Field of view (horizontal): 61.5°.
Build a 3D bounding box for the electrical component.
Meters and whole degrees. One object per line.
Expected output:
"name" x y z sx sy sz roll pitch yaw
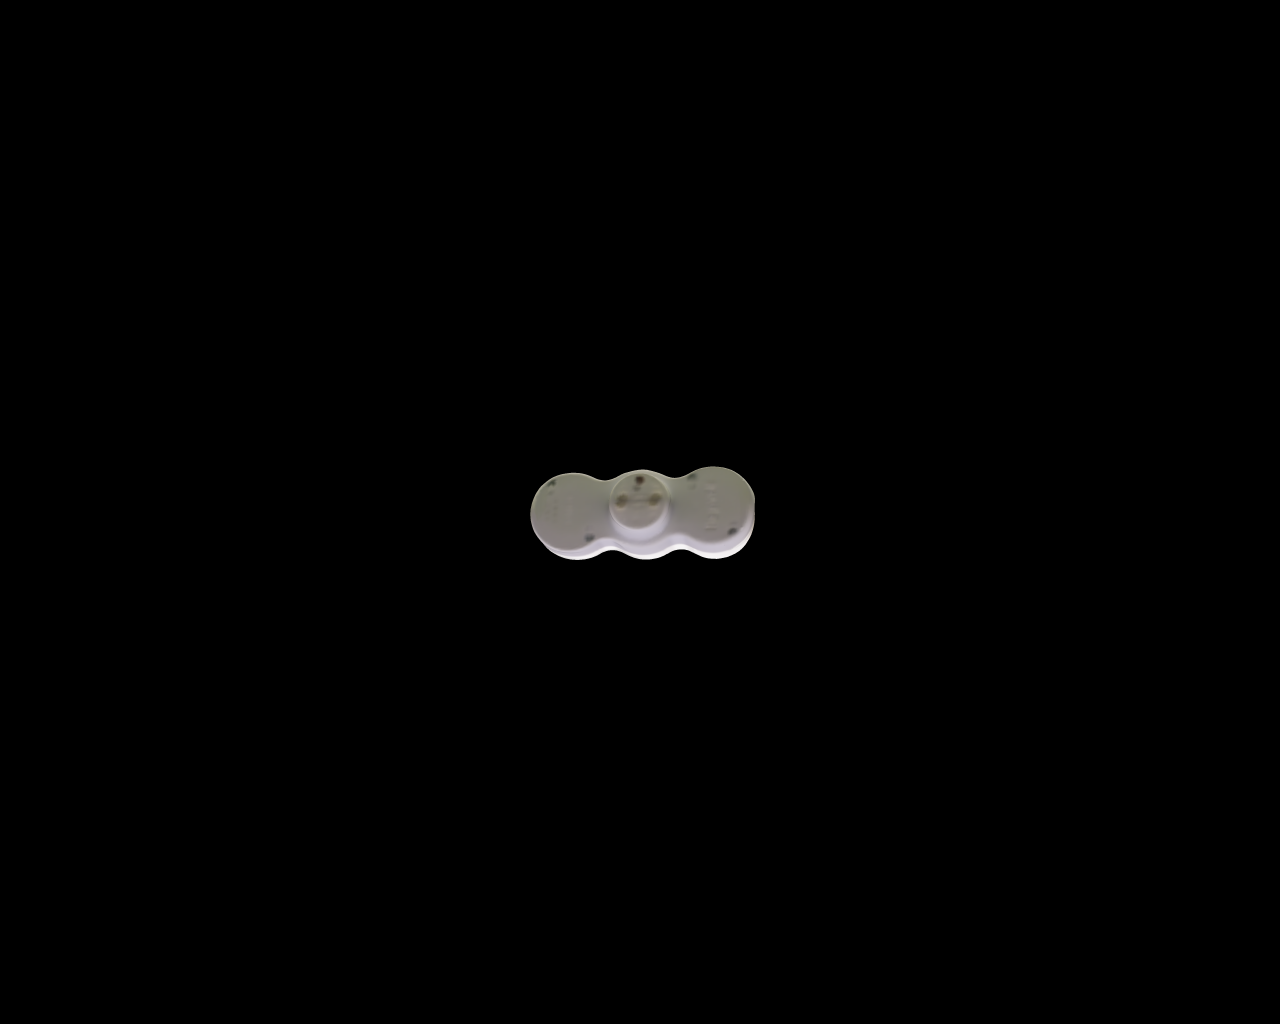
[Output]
"electrical component" 0.001 -0.003 0.650 0.138 0.052 0.073 -1 -15 5
